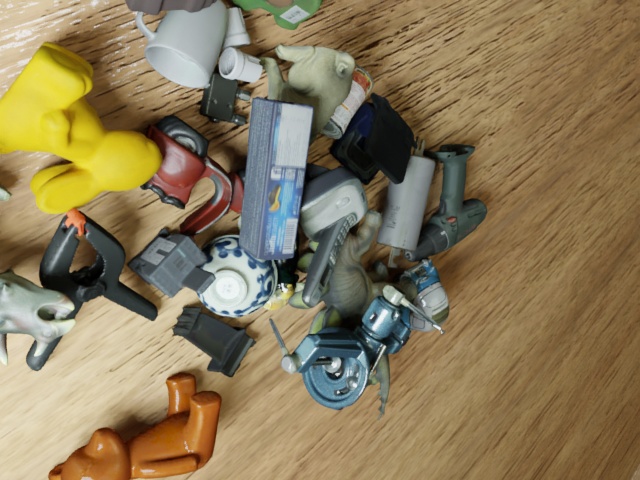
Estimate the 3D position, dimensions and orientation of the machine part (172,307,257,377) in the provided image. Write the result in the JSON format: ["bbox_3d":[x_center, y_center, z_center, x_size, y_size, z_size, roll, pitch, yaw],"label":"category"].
[{"bbox_3d":[-0.156,0.148,0.793,0.084,0.039,0.138,-51,129,-13],"label":"machine part"}]

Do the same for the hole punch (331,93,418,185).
[{"bbox_3d":[0.092,-0.161,0.907,0.142,0.092,0.116,36,64,-36],"label":"hole punch"}]

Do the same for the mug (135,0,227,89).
[{"bbox_3d":[-0.169,-0.262,0.666,0.109,0.081,0.107,32,68,-33],"label":"mug"}]

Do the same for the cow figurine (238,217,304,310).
[{"bbox_3d":[-0.061,0.031,0.805,0.068,0.098,0.167,-22,110,-37],"label":"cow figurine"}]

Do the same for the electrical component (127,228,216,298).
[{"bbox_3d":[-0.186,0.033,0.687,0.075,0.119,0.047,-49,127,-18],"label":"electrical component"}]

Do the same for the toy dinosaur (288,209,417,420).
[{"bbox_3d":[0.060,0.106,0.930,0.198,0.105,0.470,-36,112,-20],"label":"toy dinosaur"}]

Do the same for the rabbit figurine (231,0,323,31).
[{"bbox_3d":[-0.042,-0.396,0.706,0.121,0.159,0.170,8,79,-31],"label":"rabbit figurine"}]

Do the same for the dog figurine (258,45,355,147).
[{"bbox_3d":[-0.024,-0.159,0.751,0.121,0.172,0.190,5,90,-30],"label":"dog figurine"}]

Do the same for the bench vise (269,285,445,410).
[{"bbox_3d":[0.038,0.160,0.790,0.223,0.129,0.240,-50,147,18],"label":"bench vise"}]

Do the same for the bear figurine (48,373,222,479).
[{"bbox_3d":[-0.240,0.261,0.699,0.196,0.120,0.131,0,96,-35],"label":"bear figurine"}]

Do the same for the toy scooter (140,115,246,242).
[{"bbox_3d":[-0.169,-0.067,0.708,0.183,0.075,0.135,36,94,-33],"label":"toy scooter"}]

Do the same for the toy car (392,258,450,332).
[{"bbox_3d":[0.198,0.117,1.021,0.109,0.103,0.161,-26,140,-22],"label":"toy car"}]

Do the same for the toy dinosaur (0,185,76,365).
[{"bbox_3d":[-0.428,-0.006,0.480,0.404,0.131,0.192,28,81,-35],"label":"toy dinosaur"}]

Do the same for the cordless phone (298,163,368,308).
[{"bbox_3d":[-0.001,-0.002,0.762,0.146,0.089,0.184,59,48,-68],"label":"cordless phone"}]

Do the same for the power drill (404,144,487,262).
[{"bbox_3d":[0.246,-0.079,1.056,0.232,0.086,0.207,-19,108,-36],"label":"power drill"}]

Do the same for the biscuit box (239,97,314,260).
[{"bbox_3d":[-0.059,-0.077,0.693,0.059,0.063,0.202,-2,109,-36],"label":"biscuit box"}]

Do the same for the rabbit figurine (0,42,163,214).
[{"bbox_3d":[-0.260,-0.105,0.585,0.173,0.122,0.162,32,88,-36],"label":"rabbit figurine"}]

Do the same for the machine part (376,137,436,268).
[{"bbox_3d":[0.156,-0.068,0.982,0.079,0.079,0.243,11,94,-41],"label":"machine part"}]

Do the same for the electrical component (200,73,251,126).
[{"bbox_3d":[-0.139,-0.193,0.737,0.094,0.021,0.063,9,94,-42],"label":"electrical component"}]

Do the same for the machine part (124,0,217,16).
[{"bbox_3d":[-0.185,-0.341,0.601,0.179,0.056,0.179,6,76,-26],"label":"machine part"}]
